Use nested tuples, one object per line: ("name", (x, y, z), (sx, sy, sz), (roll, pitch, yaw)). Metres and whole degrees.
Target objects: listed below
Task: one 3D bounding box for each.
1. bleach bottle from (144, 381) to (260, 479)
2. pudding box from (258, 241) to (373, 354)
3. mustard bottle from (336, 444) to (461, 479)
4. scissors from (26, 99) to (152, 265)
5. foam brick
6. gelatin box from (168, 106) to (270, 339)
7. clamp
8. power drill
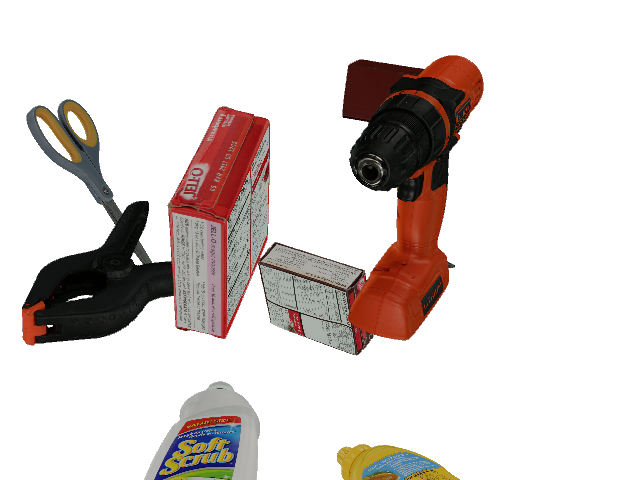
("bleach bottle", (-0.106, 0.199, 0.920), (0.102, 0.068, 0.251), (-2, 23, 1))
("pudding box", (-0.004, 0.058, 1.080), (0.114, 0.090, 0.039), (16, 43, 29))
("mustard bottle", (0.081, 0.233, 0.969), (0.096, 0.058, 0.192), (-16, 25, -35))
("scissors", (-0.222, -0.064, 1.093), (0.016, 0.201, 0.096), (-26, 27, 27))
("foam brick", (0.065, -0.136, 0.997), (0.078, 0.051, 0.053), (11, 17, 14))
("gelatin box", (-0.049, -0.008, 0.522), (0.030, 0.073, 0.089), (12, -43, 8))
("clamp", (-0.154, 0.022, 0.790), (0.171, 0.039, 0.120), (-21, 38, -38))
("power drill", (0.063, -0.024, 0.767), (0.057, 0.188, 0.184), (19, 34, 19))
